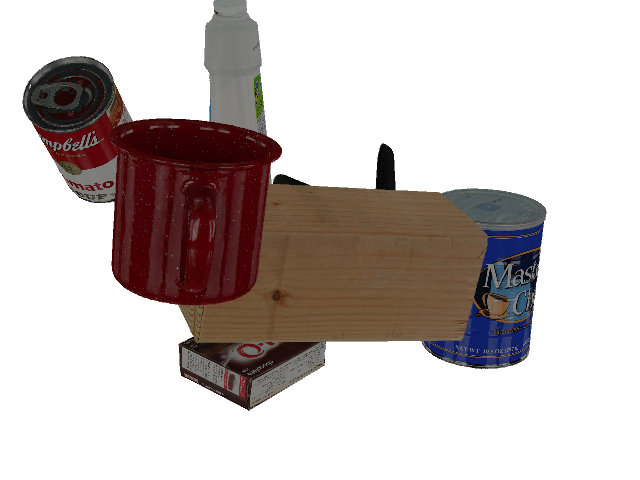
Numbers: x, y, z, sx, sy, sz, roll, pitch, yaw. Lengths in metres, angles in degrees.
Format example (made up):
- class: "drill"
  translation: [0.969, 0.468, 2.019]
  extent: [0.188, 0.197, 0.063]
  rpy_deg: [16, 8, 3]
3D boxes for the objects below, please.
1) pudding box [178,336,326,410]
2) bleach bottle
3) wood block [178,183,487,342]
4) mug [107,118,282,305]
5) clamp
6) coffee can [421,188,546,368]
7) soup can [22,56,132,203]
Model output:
- class: "pudding box"
  translation: [-0.062, 0.107, 0.996]
  extent: [0.090, 0.039, 0.113]
  rpy_deg: [20, 31, 33]
- class: "bleach bottle"
  translation: [-0.083, -0.125, 1.059]
  extent: [0.068, 0.251, 0.102]
  rpy_deg: [-1, 29, 0]
- class: "wood block"
  translation: [0.005, 0.016, 0.783]
  extent: [0.205, 0.091, 0.090]
  rpy_deg: [2, 24, -22]
- class: "mug"
  translation: [-0.068, -0.012, 0.573]
  extent: [0.093, 0.081, 0.117]
  rpy_deg: [2, 20, -15]
- class: "clamp"
  translation: [0.052, -0.024, 1.206]
  extent: [0.164, 0.210, 0.036]
  rpy_deg: [-14, -38, -24]
- class: "coffee can"
  translation: [0.150, 0.033, 0.989]
  extent: [0.103, 0.140, 0.103]
  rpy_deg: [2, 20, -1]
- class: "soup can"
  translation: [-0.177, -0.082, 0.813]
  extent: [0.068, 0.068, 0.102]
  rpy_deg: [0, -29, 7]
